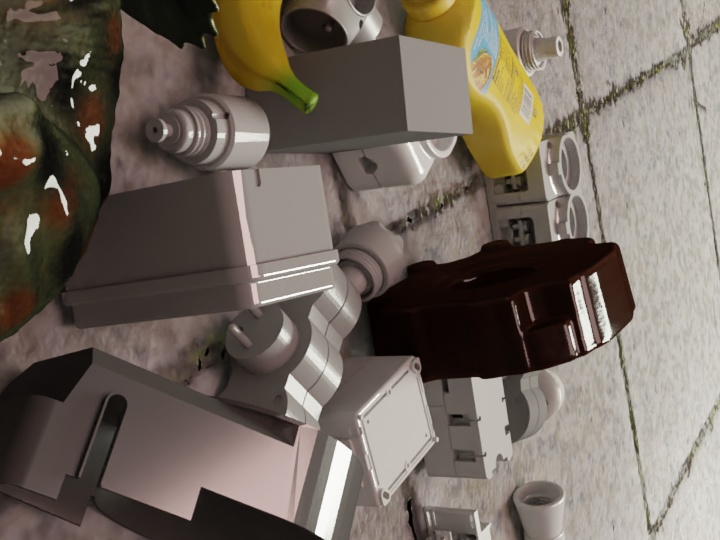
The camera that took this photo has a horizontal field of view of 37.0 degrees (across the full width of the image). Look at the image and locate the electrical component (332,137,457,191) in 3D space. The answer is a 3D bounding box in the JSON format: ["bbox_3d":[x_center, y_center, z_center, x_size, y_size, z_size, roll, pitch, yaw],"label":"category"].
[{"bbox_3d":[0.027,-0.100,0.725,0.053,0.059,0.095,62,39,-34],"label":"electrical component"}]

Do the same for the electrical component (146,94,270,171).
[{"bbox_3d":[-0.081,-0.072,0.561,0.078,0.040,0.040,-10,95,-59],"label":"electrical component"}]

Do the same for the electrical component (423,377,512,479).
[{"bbox_3d":[0.069,0.100,0.774,0.050,0.056,0.089,-24,107,-57],"label":"electrical component"}]

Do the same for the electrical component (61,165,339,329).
[{"bbox_3d":[-0.075,-0.010,0.494,0.078,0.113,0.057,-13,95,-59],"label":"electrical component"}]

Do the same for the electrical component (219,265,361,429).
[{"bbox_3d":[-0.049,0.042,0.589,0.073,0.052,0.138,52,45,-43],"label":"electrical component"}]

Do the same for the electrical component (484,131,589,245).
[{"bbox_3d":[0.161,-0.040,0.937,0.089,0.062,0.150,-24,107,-57],"label":"electrical component"}]

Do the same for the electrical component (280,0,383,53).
[{"bbox_3d":[-0.010,-0.166,0.685,0.079,0.044,0.077,50,46,-45],"label":"electrical component"}]

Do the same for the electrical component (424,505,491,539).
[{"bbox_3d":[0.066,0.214,0.769,0.064,0.042,0.081,-27,109,-55],"label":"electrical component"}]

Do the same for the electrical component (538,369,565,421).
[{"bbox_3d":[0.156,0.106,0.931,0.062,0.048,0.048,2,85,-66],"label":"electrical component"}]

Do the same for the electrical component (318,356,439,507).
[{"bbox_3d":[-0.004,0.098,0.648,0.096,0.061,0.061,-38,119,-54],"label":"electrical component"}]

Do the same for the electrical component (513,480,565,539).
[{"bbox_3d":[0.157,0.220,0.922,0.044,0.044,0.065,-39,124,-54],"label":"electrical component"}]

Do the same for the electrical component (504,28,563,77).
[{"bbox_3d":[0.142,-0.187,0.923,0.043,0.062,0.043,11,77,-58],"label":"electrical component"}]

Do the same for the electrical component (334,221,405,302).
[{"bbox_3d":[0.000,0.000,0.684,0.062,0.043,0.043,-51,129,-47],"label":"electrical component"}]

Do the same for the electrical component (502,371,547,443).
[{"bbox_3d":[0.108,0.069,0.845,0.074,0.052,0.138,-1,87,-59],"label":"electrical component"}]
